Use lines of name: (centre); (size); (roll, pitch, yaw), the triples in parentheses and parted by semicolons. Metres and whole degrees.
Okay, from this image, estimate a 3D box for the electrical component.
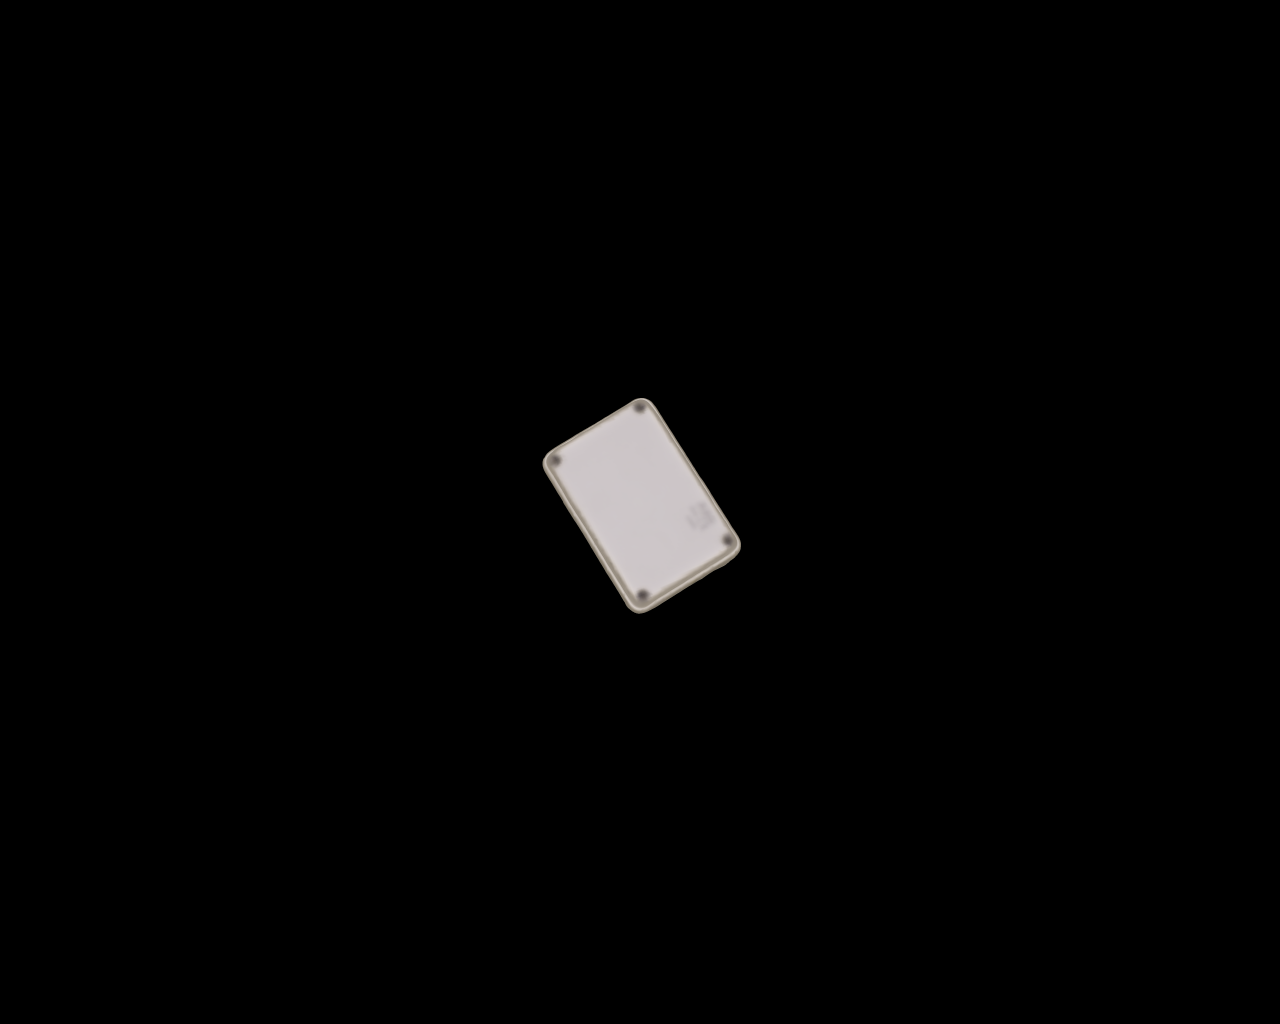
electrical component: (0.001, -0.003, 0.650); (0.078, 0.113, 0.057); (-31, -7, -5)
